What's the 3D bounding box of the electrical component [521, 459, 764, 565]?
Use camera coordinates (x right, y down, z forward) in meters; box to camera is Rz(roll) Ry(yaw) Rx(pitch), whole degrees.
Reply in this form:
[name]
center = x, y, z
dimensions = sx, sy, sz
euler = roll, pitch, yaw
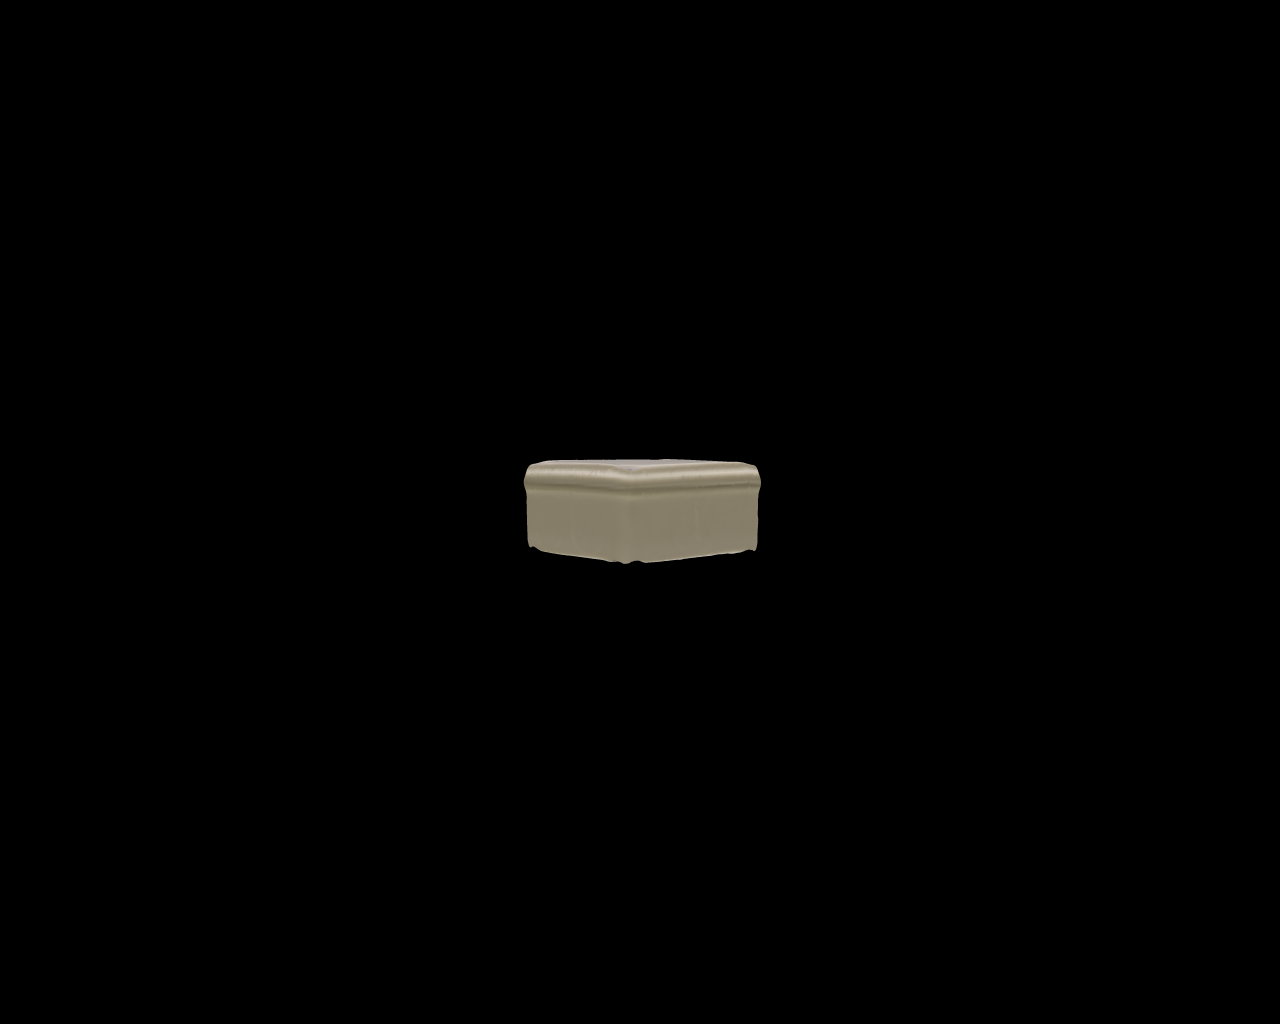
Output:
[electrical component]
center = 0.001, -0.003, 0.650
dimensions = 0.109, 0.056, 0.108
euler = -3, 5, -37
